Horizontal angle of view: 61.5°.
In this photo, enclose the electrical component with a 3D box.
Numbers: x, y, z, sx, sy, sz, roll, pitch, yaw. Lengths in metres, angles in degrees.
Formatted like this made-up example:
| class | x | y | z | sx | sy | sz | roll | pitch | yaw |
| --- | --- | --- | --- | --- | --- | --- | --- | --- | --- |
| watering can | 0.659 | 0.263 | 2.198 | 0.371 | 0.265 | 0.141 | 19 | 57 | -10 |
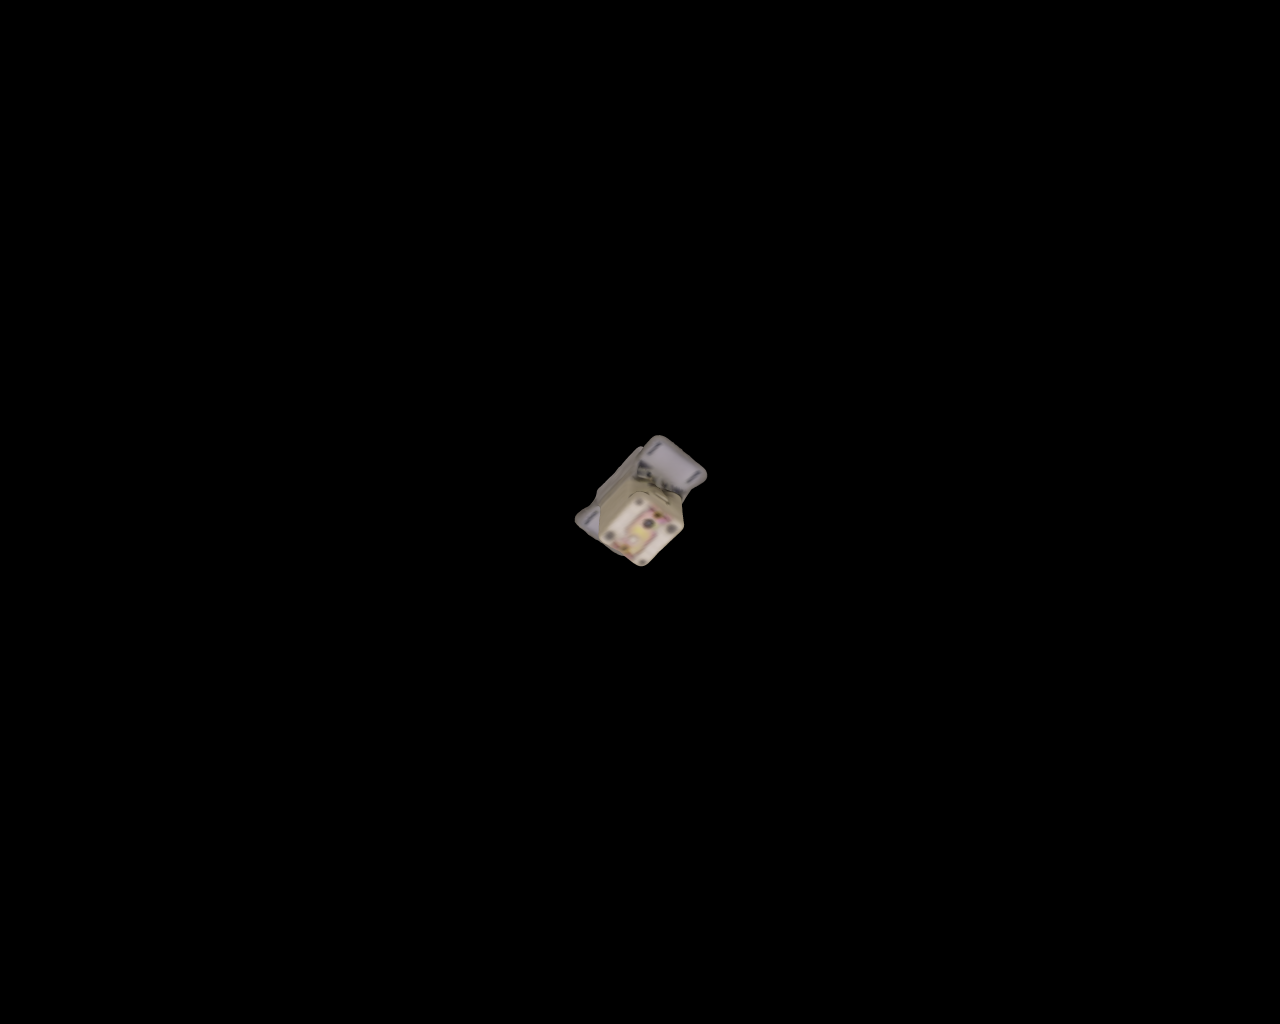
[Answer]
| class | x | y | z | sx | sy | sz | roll | pitch | yaw |
| --- | --- | --- | --- | --- | --- | --- | --- | --- | --- |
| electrical component | 0.001 | -0.003 | 0.650 | 0.042 | 0.081 | 0.064 | 36 | 24 | -18 |
